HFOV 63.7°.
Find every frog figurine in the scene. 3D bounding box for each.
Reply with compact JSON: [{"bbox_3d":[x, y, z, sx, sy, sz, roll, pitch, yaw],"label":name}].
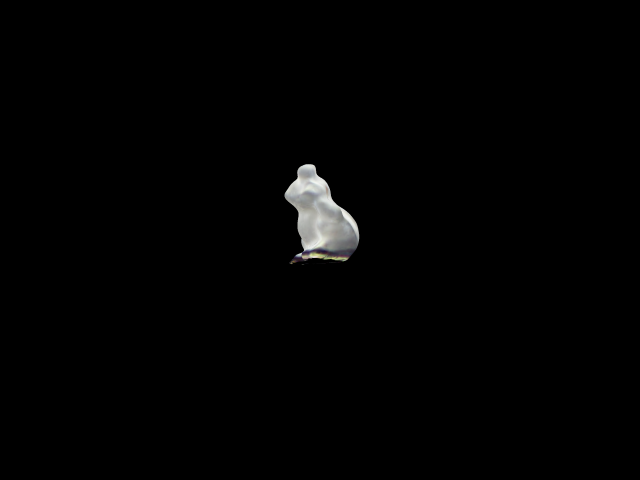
[{"bbox_3d":[0.003,-0.043,0.850,0.123,0.161,0.136,0,-10,-2],"label":"frog figurine"}]
